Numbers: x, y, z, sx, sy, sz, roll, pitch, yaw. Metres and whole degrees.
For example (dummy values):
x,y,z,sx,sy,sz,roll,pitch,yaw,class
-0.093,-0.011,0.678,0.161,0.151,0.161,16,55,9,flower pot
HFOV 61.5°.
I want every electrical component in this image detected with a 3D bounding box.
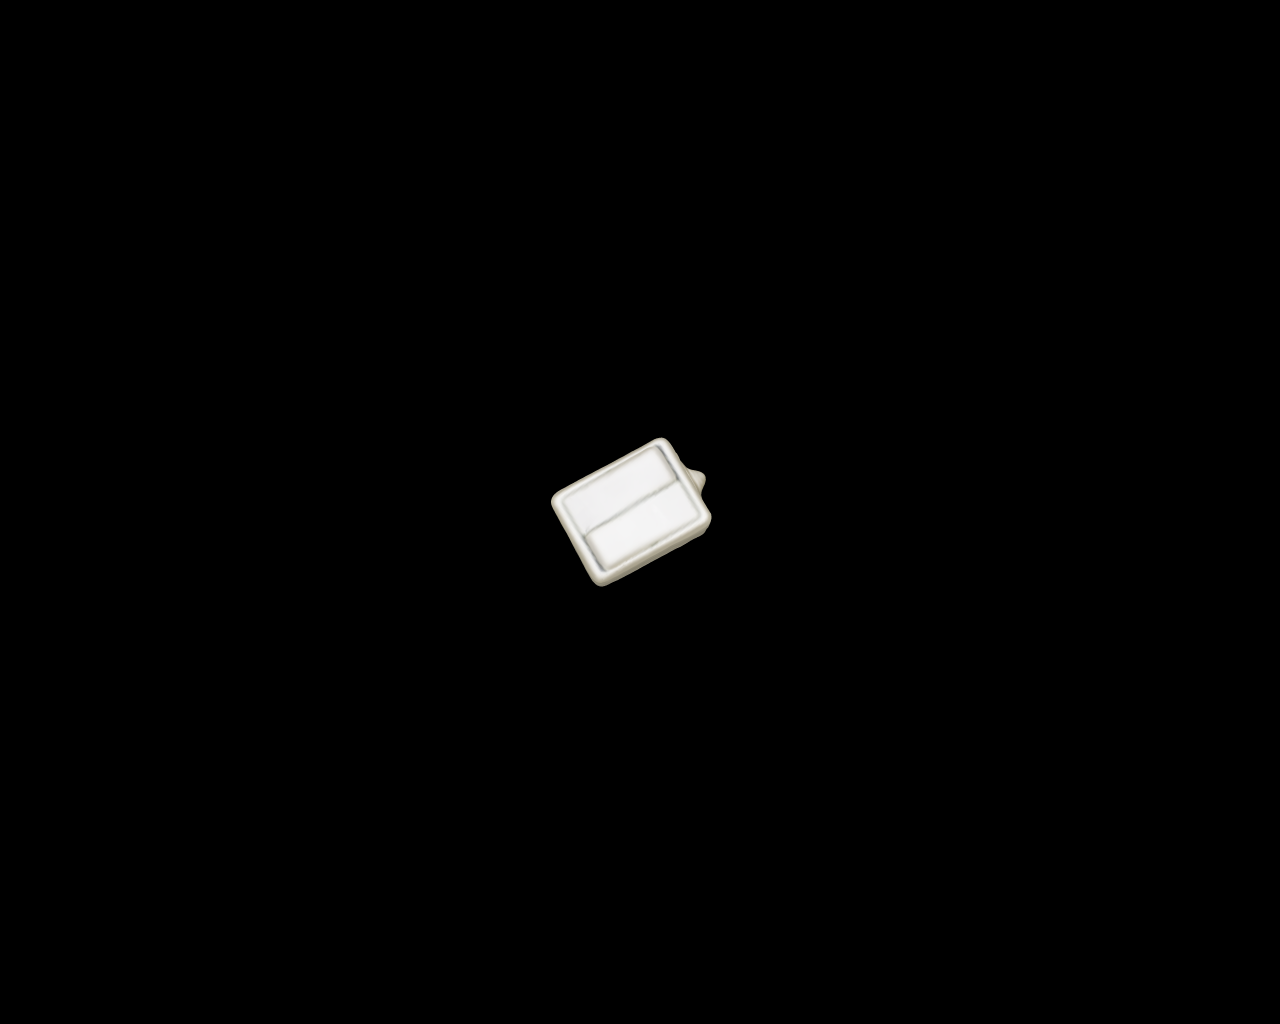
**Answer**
x,y,z,sx,sy,sz,roll,pitch,yaw,class
0.001,-0.003,0.650,0.096,0.061,0.061,-28,-7,-4,electrical component
